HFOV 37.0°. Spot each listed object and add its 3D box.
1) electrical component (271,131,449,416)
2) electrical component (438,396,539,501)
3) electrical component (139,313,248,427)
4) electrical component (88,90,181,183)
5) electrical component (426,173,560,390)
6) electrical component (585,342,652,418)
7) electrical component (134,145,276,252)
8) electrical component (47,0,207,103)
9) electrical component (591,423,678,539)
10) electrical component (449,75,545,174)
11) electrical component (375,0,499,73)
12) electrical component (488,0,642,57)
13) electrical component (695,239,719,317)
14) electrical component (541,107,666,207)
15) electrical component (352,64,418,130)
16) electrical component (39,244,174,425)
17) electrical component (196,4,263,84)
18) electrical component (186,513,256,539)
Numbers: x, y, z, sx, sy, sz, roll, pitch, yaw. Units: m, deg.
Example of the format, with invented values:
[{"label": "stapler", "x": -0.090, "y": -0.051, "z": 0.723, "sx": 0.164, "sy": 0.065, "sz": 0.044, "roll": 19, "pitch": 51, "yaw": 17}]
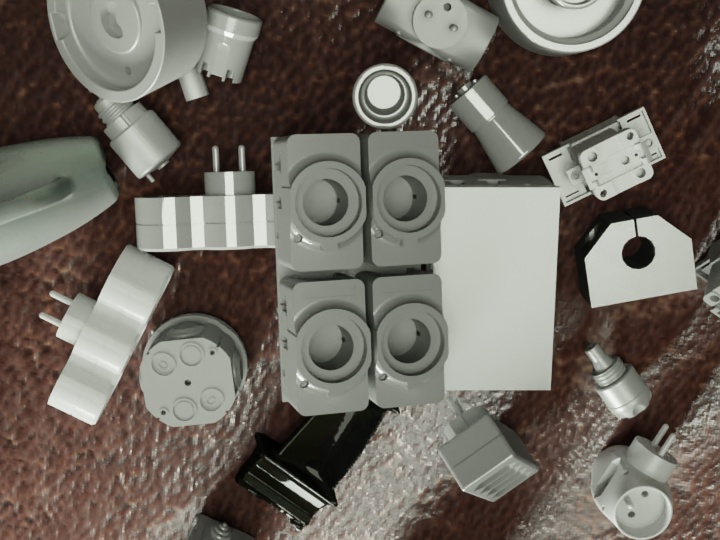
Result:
[{"label": "electrical component", "x": 0.000, "y": 0.000, "z": 0.738, "sx": 0.105, "sy": 0.060, "sz": 0.186, "roll": -4, "pitch": 96, "yaw": -15}, {"label": "electrical component", "x": 0.089, "y": 0.129, "z": 0.821, "sx": 0.047, "sy": 0.083, "sz": 0.075, "roll": -37, "pitch": 63, "yaw": 8}, {"label": "electrical component", "x": -0.127, "y": 0.077, "z": 0.811, "sx": 0.080, "sy": 0.051, "sz": 0.080, "roll": 0, "pitch": 104, "yaw": -1}, {"label": "electrical component", "x": -0.164, "y": -0.102, "z": 0.772, "sx": 0.040, "sy": 0.040, "sz": 0.078, "roll": -38, "pitch": 101, "yaw": 8}, {"label": "electrical component", "x": 0.095, "y": 0.008, "z": 0.791, "sx": 0.089, "sy": 0.061, "sz": 0.150, "roll": 0, "pitch": 104, "yaw": -1}, {"label": "electrical component", "x": 0.195, "y": 0.082, "z": 0.826, "sx": 0.035, "sy": 0.035, "sz": 0.061, "roll": -37, "pitch": 99, "yaw": 8}, {"label": "electrical component", "x": -0.094, "y": -0.053, "z": 0.779, "sx": 0.138, "sy": 0.052, "sz": 0.073, "roll": -2, "pitch": 96, "yaw": 0}, {"label": "electrical component", "x": -0.153, "y": -0.174, "z": 0.731, "sx": 0.108, "sy": 0.060, "sz": 0.108, "roll": 16, "pitch": 120, "yaw": 30}, {"label": "electrical component", "x": 0.216, "y": 0.154, "z": 0.821, "sx": 0.043, "sy": 0.077, "sz": 0.079, "roll": 28, "pitch": 102, "yaw": -7}, {"label": "electrical component", "x": 0.096, "y": -0.108, "z": 0.774, "sx": 0.044, "sy": 0.044, "sz": 0.065, "roll": -41, "pitch": 96, "yaw": 9}, {"label": "electrical component", "x": 0.053, "y": -0.171, "z": 0.737, "sx": 0.077, "sy": 0.079, "sz": 0.044, "roll": 27, "pitch": 103, "yaw": -6}, {"label": "electrical component", "x": 0.144, "y": -0.200, "z": 0.741, "sx": 0.108, "sy": 0.060, "sz": 0.108, "roll": 0, "pitch": 104, "yaw": 0}, {"label": "electrical component", "x": 0.282, "y": 0.002, "z": 0.785, "sx": 0.042, "sy": 0.063, "sz": 0.081, "roll": 34, "pitch": 143, "yaw": -7}, {"label": "electrical component", "x": 0.177, "y": -0.079, "z": 0.770, "sx": 0.081, "sy": 0.063, "sz": 0.042, "roll": -27, "pitch": 102, "yaw": 6}, {"label": "electrical component", "x": 0.017, "y": -0.124, "z": 0.756, "sx": 0.044, "sy": 0.065, "sz": 0.044, "roll": 0, "pitch": 104, "yaw": 0}, {"label": "electrical component", "x": -0.201, "y": 0.041, "z": 0.801, "sx": 0.074, "sy": 0.052, "sz": 0.138, "roll": 27, "pitch": 102, "yaw": -7}, {"label": "electrical component", "x": -0.094, "y": -0.160, "z": 0.760, "sx": 0.040, "sy": 0.040, "sz": 0.046, "roll": 17, "pitch": 109, "yaw": -5}, {"label": "electrical component", "x": -0.118, "y": 0.243, "z": 0.848, "sx": 0.061, "sy": 0.061, "sz": 0.096, "roll": 26, "pitch": 102, "yaw": -7}]
